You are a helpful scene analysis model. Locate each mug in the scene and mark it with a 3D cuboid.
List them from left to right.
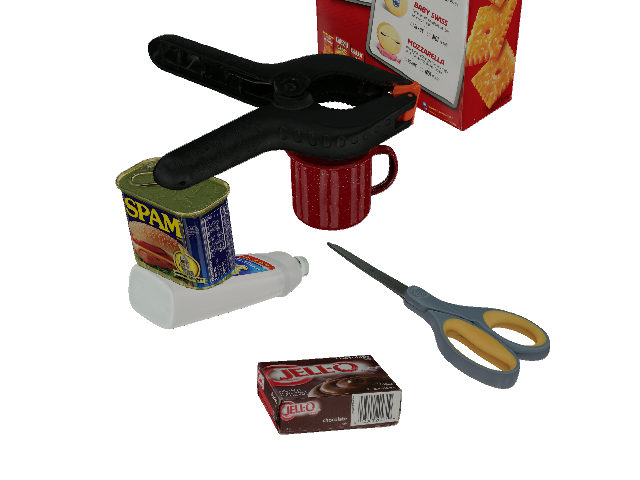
[{"bbox_3d":[0.023,-0.067,1.089,0.117,0.081,0.093,-11,38,-13],"label":"mug"}]

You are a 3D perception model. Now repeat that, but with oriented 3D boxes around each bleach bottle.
[{"bbox_3d":[-0.122,0.053,1.413,0.250,0.068,0.103,-12,28,-42],"label":"bleach bottle"}]

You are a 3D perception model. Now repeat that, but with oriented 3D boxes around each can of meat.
[{"bbox_3d":[-0.121,-0.013,0.913,0.102,0.084,0.057,22,43,34],"label":"can of meat"}]

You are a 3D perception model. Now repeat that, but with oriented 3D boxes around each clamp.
[{"bbox_3d":[-0.025,-0.074,0.644,0.171,0.120,0.039,3,-33,-1],"label":"clamp"}]

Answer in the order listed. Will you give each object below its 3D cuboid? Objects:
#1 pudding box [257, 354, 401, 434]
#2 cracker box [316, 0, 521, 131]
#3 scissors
[{"bbox_3d":[0.006,0.136,0.958,0.113,0.039,0.090,0,15,-16],"label":"pudding box"},{"bbox_3d":[0.073,-0.213,0.808,0.072,0.214,0.164,-33,50,-30],"label":"cracker box"},{"bbox_3d":[0.094,0.046,0.811,0.096,0.016,0.202,-6,32,-30],"label":"scissors"}]
